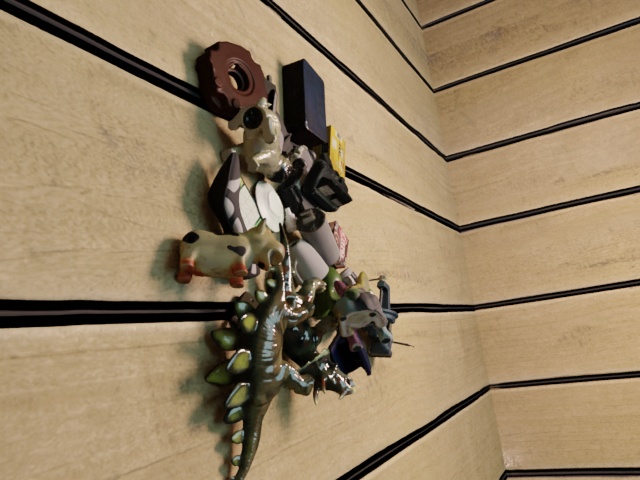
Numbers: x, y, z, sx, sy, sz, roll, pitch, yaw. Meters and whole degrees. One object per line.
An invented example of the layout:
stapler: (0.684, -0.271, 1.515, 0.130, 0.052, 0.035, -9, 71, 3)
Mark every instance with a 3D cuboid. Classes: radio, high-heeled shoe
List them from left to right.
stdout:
high-heeled shoe: (-0.159, -0.046, 1.104, 0.145, 0.086, 0.248, 23, 74, -34)
radio: (-0.041, -0.382, 1.530, 0.131, 0.073, 0.229, 30, 54, -57)

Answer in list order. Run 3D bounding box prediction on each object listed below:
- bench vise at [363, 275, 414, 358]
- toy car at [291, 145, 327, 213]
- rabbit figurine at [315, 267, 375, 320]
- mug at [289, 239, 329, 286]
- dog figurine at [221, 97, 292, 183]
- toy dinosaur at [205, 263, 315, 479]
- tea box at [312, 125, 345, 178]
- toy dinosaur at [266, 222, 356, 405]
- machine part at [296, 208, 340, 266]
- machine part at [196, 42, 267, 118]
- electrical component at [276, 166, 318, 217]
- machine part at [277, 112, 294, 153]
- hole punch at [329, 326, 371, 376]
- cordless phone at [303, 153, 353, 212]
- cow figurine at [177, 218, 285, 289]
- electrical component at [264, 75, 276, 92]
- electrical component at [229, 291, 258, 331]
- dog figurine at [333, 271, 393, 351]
bench vise: (0.191, 0.230, 1.640, 0.223, 0.129, 0.240, 37, 53, -51)
toy car: (-0.024, -0.164, 1.479, 0.201, 0.056, 0.073, 64, 36, -21)
rabbit figurine: (0.043, 0.157, 1.431, 0.170, 0.121, 0.159, 53, 38, -7)
mug: (-0.045, 0.059, 1.318, 0.107, 0.081, 0.109, 56, 37, -15)
dog figurine: (-0.115, -0.221, 1.226, 0.121, 0.172, 0.190, 37, 15, 20)
toy dinosaur: (-0.116, 0.246, 1.024, 0.198, 0.105, 0.471, 13, 73, -39)
tea box: (0.026, -0.241, 1.595, 0.098, 0.068, 0.169, 43, 43, -47)
toy dinosaur: (-0.059, 0.177, 1.195, 0.404, 0.131, 0.192, 64, 28, -11)
machine part: (-0.003, -0.004, 1.372, 0.243, 0.079, 0.079, 67, 24, -53)
machine part: (-0.193, -0.355, 1.202, 0.179, 0.056, 0.179, 20, 62, -45)
electrical component: (-0.048, -0.108, 1.402, 0.134, 0.058, 0.115, 63, 31, -26)
machine part: (-0.109, -0.283, 1.389, 0.084, 0.039, 0.138, -52, 125, -51)
hole punch: (0.091, 0.303, 1.450, 0.142, 0.092, 0.116, 65, 25, -14)
cordless phone: (0.011, -0.178, 1.422, 0.146, 0.089, 0.184, 38, 34, -48)
cow figurine: (-0.162, 0.020, 1.002, 0.085, 0.195, 0.127, 113, -22, -55)
electrical component: (-0.138, -0.392, 1.400, 0.063, 0.021, 0.094, 17, 64, -59)
electrical component: (-0.145, 0.154, 1.111, 0.078, 0.045, 0.102, 32, 40, -16)
dog figurine: (0.084, 0.142, 1.267, 0.219, 0.108, 0.191, -106, 173, -51)
